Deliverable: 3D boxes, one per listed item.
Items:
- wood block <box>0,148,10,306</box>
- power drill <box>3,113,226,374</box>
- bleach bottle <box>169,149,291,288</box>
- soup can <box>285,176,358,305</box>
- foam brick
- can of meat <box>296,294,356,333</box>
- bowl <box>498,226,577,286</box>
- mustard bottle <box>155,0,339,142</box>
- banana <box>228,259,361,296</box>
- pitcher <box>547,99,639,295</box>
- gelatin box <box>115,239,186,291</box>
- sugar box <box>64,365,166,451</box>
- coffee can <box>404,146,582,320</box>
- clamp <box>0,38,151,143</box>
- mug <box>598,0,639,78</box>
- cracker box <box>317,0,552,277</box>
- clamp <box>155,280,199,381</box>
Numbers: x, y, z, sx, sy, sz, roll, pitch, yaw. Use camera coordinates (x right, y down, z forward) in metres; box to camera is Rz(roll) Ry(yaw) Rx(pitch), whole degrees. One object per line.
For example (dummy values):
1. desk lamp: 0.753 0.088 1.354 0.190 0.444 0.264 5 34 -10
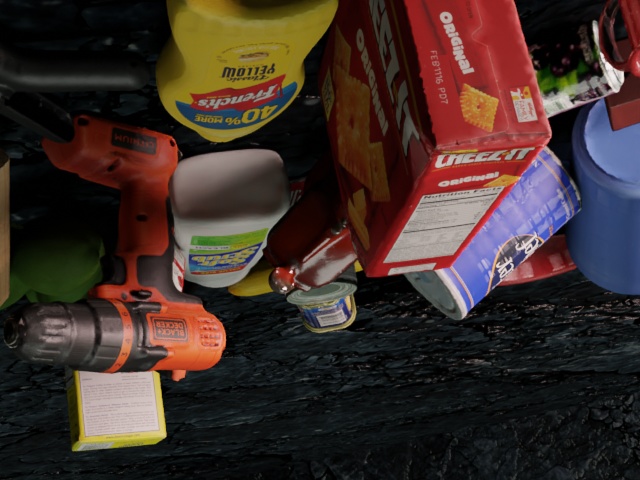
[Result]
1. wood block: -0.281 -0.001 0.756 0.091 0.090 0.206 35 148 5
2. power drill: -0.155 0.006 0.778 0.057 0.187 0.184 -21 160 35
3. bleach bottle: -0.086 -0.005 0.979 0.102 0.068 0.251 -5 163 -7
4. soup can: -0.006 0.001 0.972 0.068 0.102 0.068 -9 162 -3
5. foam brick: 0.251 -0.125 0.810 0.078 0.053 0.051 -17 160 17
6. can of meat: -0.001 0.033 1.072 0.057 0.102 0.084 -11 159 4
7. bowl: 0.225 -0.001 1.157 0.162 0.055 0.162 -9 162 -3
8. mustard bottle: -0.055 -0.113 0.681 0.096 0.058 0.192 -8 162 -16
9. banana: -0.011 0.031 1.160 0.198 0.037 0.069 -12 161 7
10. pitcher: 0.272 -0.049 0.954 0.149 0.145 0.242 -25 156 5
11. gelatin box: -0.142 0.029 0.878 0.030 0.089 0.073 -11 140 15
12. sugar box: -0.220 0.127 1.119 0.093 0.176 0.048 1 157 -27
13. coffee can: 0.134 -0.016 0.900 0.140 0.103 0.103 -41 164 -9
14. clamp: -0.195 -0.104 0.663 0.120 0.039 0.171 -26 156 37
15. mug: 0.221 -0.151 0.669 0.093 0.081 0.117 2 158 -31
16. cracker box: 0.056 -0.087 0.647 0.072 0.164 0.214 -9 162 -10
17. clamp: -0.179 0.076 1.045 0.164 0.036 0.210 2 -159 -20
